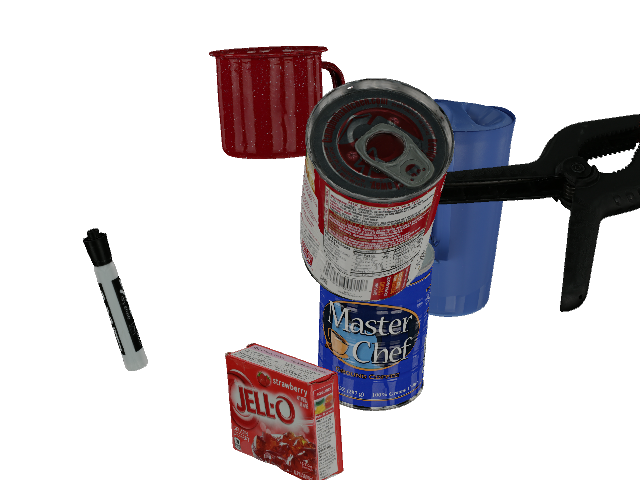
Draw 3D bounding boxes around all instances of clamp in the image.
[{"bbox_3d":[0.200,-0.035,0.823,0.209,0.036,0.165,-26,51,-20],"label":"clamp"}]

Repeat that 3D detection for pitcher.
[{"bbox_3d":[0.147,-0.034,1.243,0.149,0.243,0.145,-8,24,-21],"label":"pitcher"}]

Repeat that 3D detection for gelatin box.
[{"bbox_3d":[-0.026,0.116,0.726,0.030,0.073,0.089,-17,21,-41],"label":"gelatin box"}]

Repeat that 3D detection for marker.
[{"bbox_3d":[-0.164,0.048,0.855,0.020,0.121,0.020,-13,18,4],"label":"marker"}]

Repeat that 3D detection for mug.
[{"bbox_3d":[-0.029,-0.111,0.848,0.117,0.081,0.093,-12,16,-35],"label":"mug"}]

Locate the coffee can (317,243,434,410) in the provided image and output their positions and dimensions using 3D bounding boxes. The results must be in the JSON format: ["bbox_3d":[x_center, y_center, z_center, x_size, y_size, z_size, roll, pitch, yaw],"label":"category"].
[{"bbox_3d":[0.049,0.070,0.984,0.103,0.140,0.103,1,26,-1],"label":"coffee can"}]

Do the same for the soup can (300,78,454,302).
[{"bbox_3d":[0.025,-0.021,0.524,0.068,0.068,0.102,0,-30,-3],"label":"soup can"}]
